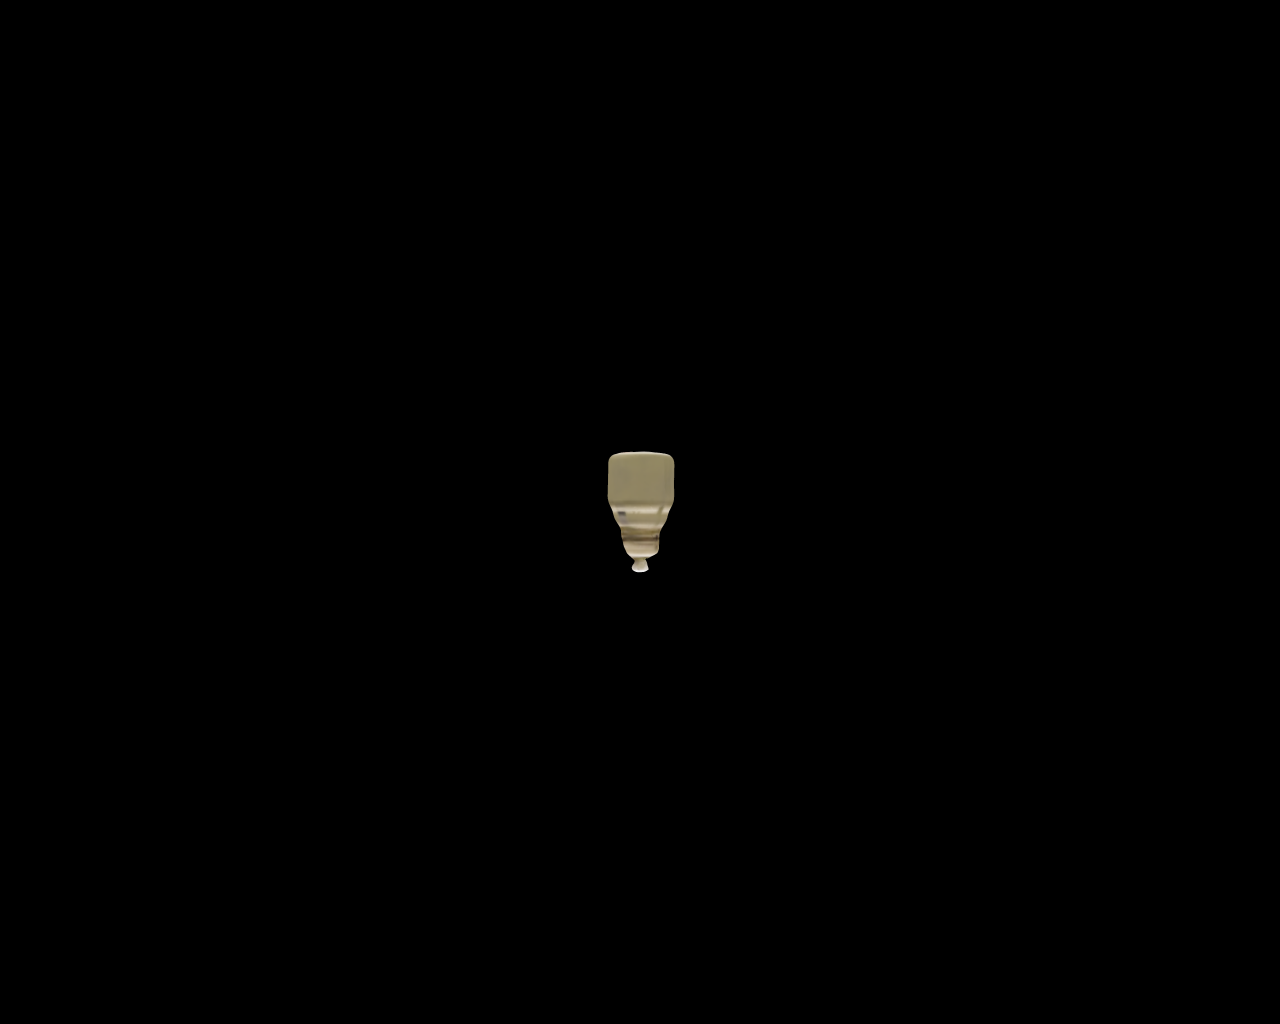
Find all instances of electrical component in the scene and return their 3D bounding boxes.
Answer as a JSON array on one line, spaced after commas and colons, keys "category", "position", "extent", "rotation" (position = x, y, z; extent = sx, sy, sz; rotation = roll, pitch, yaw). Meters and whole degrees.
[{"category": "electrical component", "position": [0.001, -0.003, 0.650], "extent": [0.040, 0.078, 0.040], "rotation": [0, 0, 0]}]
